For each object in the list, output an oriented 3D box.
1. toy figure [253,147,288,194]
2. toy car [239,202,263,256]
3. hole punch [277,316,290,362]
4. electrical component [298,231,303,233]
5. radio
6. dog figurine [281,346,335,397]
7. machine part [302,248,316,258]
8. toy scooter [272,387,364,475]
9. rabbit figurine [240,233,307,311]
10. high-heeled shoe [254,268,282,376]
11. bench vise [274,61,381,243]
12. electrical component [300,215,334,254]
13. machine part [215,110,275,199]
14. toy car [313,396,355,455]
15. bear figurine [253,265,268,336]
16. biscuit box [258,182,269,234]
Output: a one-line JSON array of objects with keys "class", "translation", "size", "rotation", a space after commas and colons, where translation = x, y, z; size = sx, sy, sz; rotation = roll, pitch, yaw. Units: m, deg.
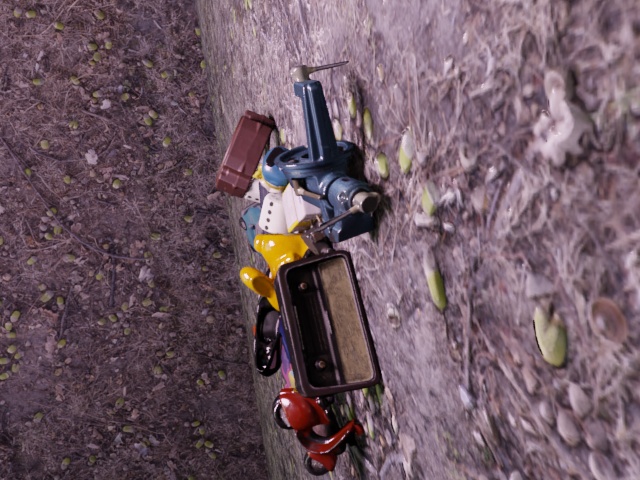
[{"class": "toy figure", "translation": [-0.085, -0.153, 1.158], "size": [0.082, 0.089, 0.180], "rotation": [47, 166, 2]}, {"class": "toy car", "translation": [-0.142, -0.022, 1.446], "size": [0.103, 0.109, 0.161], "rotation": [31, 141, 49]}, {"class": "hole punch", "translation": [-0.017, 0.178, 1.063], "size": [0.142, 0.116, 0.092], "rotation": [-115, 28, -45]}, {"class": "electrical component", "translation": [-0.065, 0.008, 1.227], "size": [0.094, 0.063, 0.021], "rotation": [111, 148, -62]}, {"class": "radio", "translation": [0.006, 0.141, 0.893], "size": [0.073, 0.131, 0.229], "rotation": [112, 146, -68]}, {"class": "dog figurine", "translation": [-0.033, 0.219, 1.159], "size": [0.191, 0.108, 0.219], "rotation": [159, 104, -77]}, {"class": "machine part", "translation": [-0.013, 0.077, 1.017], "size": [0.084, 0.039, 0.138], "rotation": [-64, -30, -24]}, {"class": "toy scooter", "translation": [0.002, 0.347, 1.015], "size": [0.183, 0.135, 0.075], "rotation": [60, -163, -2]}, {"class": "rabbit figurine", "translation": [-0.077, 0.072, 1.117], "size": [0.122, 0.162, 0.173], "rotation": [-164, 70, -64]}, {"class": "high-heeled shoe", "translation": [-0.122, 0.182, 1.234], "size": [0.145, 0.086, 0.248], "rotation": [-8, -88, -76]}, {"class": "bench vise", "translation": [0.003, -0.122, 0.759], "size": [0.224, 0.129, 0.240], "rotation": [-128, 24, -65]}, {"class": "electrical component", "translation": [-0.002, -0.002, 1.021], "size": [0.078, 0.045, 0.102], "rotation": [51, 167, 0]}, {"class": "machine part", "translation": [-0.197, -0.218, 1.381], "size": [0.201, 0.087, 0.201], "rotation": [162, 131, -76]}, {"class": "toy car", "translation": [0.004, 0.378, 1.144], "size": [0.202, 0.089, 0.053], "rotation": [-125, 24, -62]}, {"class": "bear figurine", "translation": [-0.126, 0.173, 1.454], "size": [0.196, 0.132, 0.120], "rotation": [65, -172, 31]}, {"class": "biscuit box", "translation": [-0.108, -0.066, 1.322], "size": [0.059, 0.063, 0.202], "rotation": [-75, -14, -58]}]
